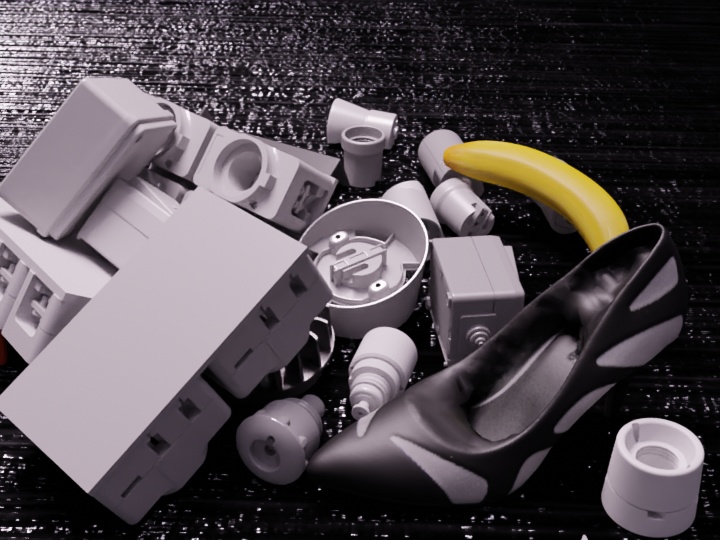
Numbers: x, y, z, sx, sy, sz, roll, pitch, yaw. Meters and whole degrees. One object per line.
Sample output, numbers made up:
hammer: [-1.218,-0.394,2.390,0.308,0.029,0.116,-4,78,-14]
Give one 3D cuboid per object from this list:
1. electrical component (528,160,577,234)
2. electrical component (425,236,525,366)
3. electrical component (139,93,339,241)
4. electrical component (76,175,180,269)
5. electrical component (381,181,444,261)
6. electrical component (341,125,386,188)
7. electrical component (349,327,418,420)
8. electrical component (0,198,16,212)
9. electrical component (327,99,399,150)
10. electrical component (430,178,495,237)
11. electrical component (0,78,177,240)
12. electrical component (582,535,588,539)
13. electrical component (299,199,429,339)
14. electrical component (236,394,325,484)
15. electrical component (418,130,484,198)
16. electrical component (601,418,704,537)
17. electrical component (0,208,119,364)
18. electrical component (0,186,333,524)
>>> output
electrical component: [0.171,-0.061,0.927,0.044,0.044,0.065,-5,38,-9]
electrical component: [0.086,0.025,0.769,0.061,0.061,0.096,-3,33,-6]
electrical component: [-0.123,-0.062,0.847,0.186,0.105,0.060,26,0,34]
electrical component: [-0.141,-0.017,0.767,0.096,0.062,0.061,34,89,31]
electrical component: [0.040,-0.045,0.894,0.043,0.043,0.081,-4,33,-8]
electrical component: [0.003,-0.104,0.984,0.040,0.046,0.040,1,32,0]
electrical component: [0.012,0.071,0.715,0.040,0.040,0.078,10,34,14]
electrical component: [-0.283,-0.025,0.852,0.100,0.048,0.100,-22,39,-31]
electrical component: [0.004,-0.139,1.047,0.065,0.044,0.044,12,34,9]
electrical component: [0.087,-0.049,0.908,0.040,0.040,0.046,-16,41,-24]
electrical component: [-0.198,-0.084,0.792,0.056,0.108,0.108,41,10,-3]
electrical component: [0.103,0.176,0.550,0.081,0.042,0.063,-6,34,-10]
electrical component: [0.000,0.000,0.798,0.099,0.064,0.099,0,46,0]
electrical component: [-0.044,0.099,0.668,0.048,0.048,0.062,15,29,22]
electrical component: [0.083,-0.089,0.966,0.043,0.043,0.081,-6,33,-11]
electrical component: [0.173,0.121,0.634,0.055,0.047,0.055,0,32,0]
electrical component: [-0.215,0.018,0.751,0.089,0.061,0.150,17,13,-48]
electrical component: [-0.117,0.050,0.665,0.105,0.060,0.186,29,71,37]
